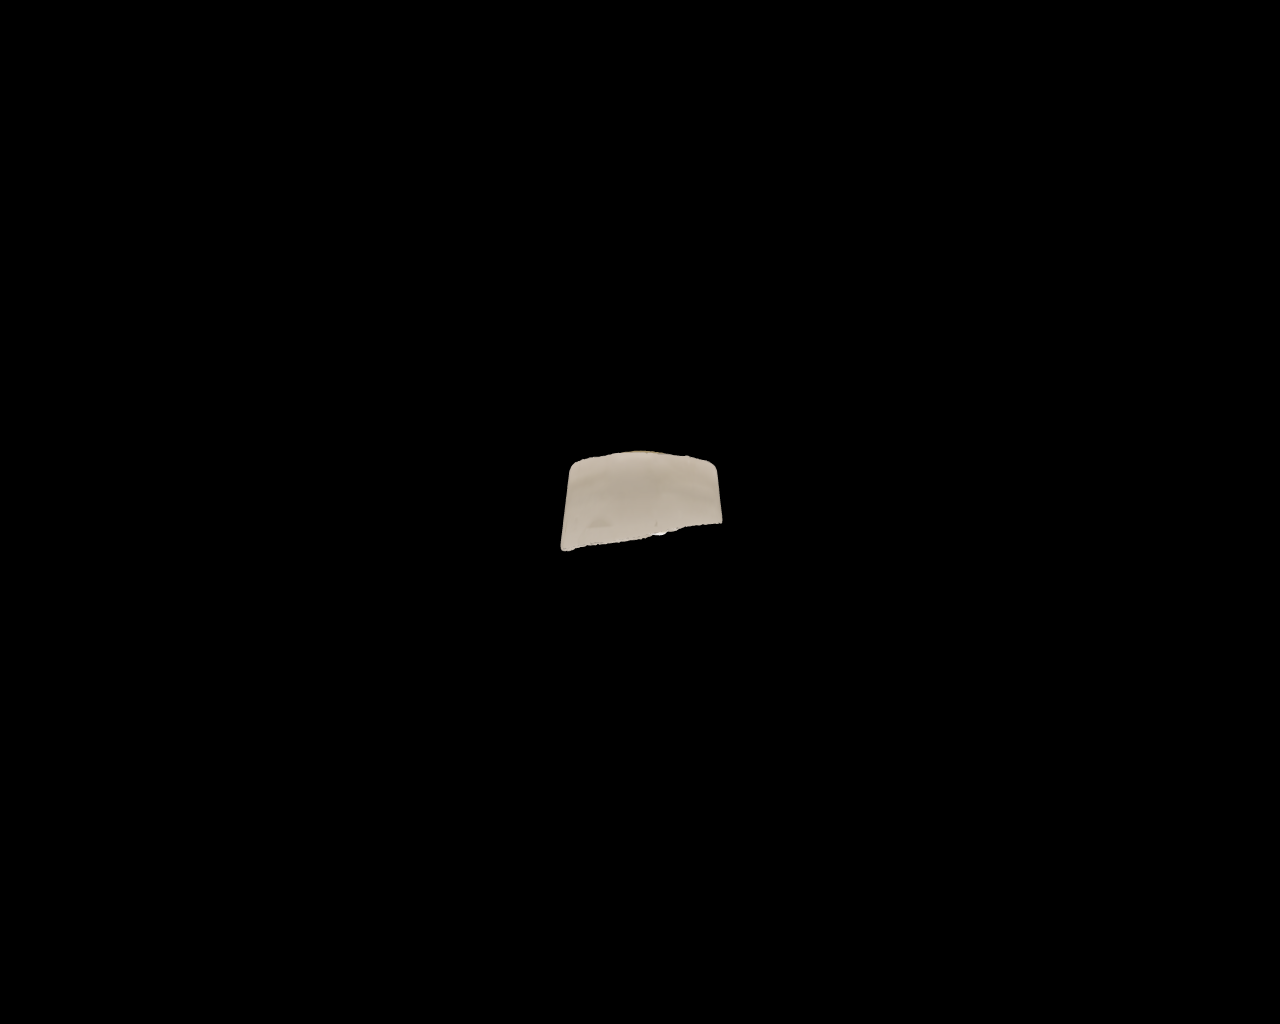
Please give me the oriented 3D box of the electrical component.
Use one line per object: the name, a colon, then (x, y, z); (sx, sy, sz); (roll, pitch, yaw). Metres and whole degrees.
electrical component: (0.001, -0.003, 0.650); (0.099, 0.064, 0.099); (0, -11, 0)
